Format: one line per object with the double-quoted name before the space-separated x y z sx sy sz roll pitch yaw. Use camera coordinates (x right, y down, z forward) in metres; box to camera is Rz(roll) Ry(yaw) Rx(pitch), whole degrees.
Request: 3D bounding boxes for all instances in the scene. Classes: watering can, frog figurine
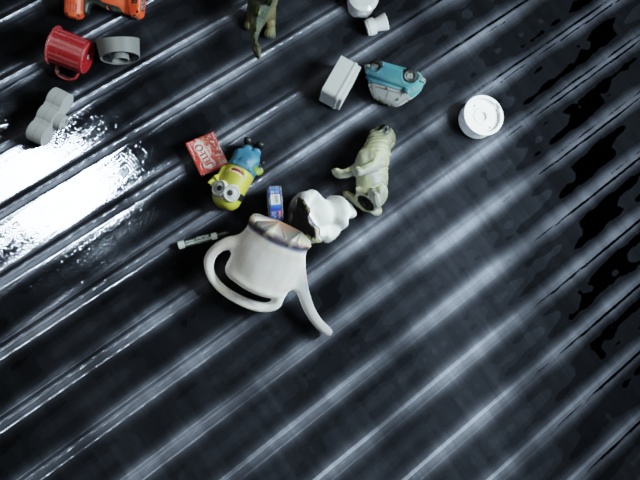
"watering can" -0.090 0.076 1.190 0.347 0.105 0.222 25 104 -8
"frog figurine" 0.004 -0.063 1.252 0.161 0.120 0.138 -27 77 -46
